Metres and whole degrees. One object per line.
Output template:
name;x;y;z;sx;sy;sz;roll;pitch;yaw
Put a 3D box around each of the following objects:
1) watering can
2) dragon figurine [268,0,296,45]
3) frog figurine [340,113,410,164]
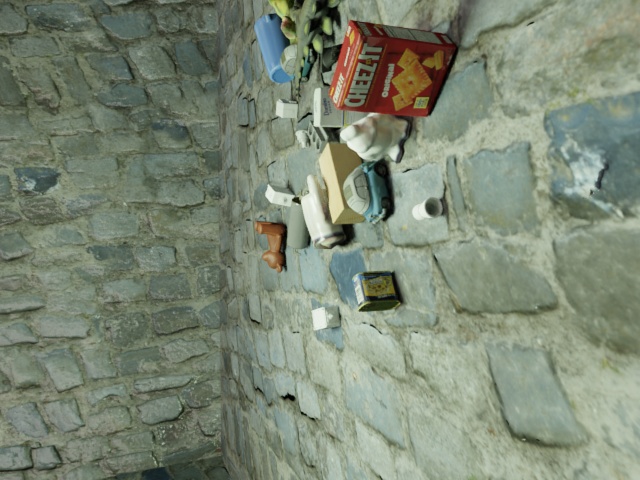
watering can;0.005;-0.078;1.559;0.346;0.104;0.225;86;169;-85
dragon figurine;-0.119;-0.787;1.809;0.418;0.122;0.238;-95;-5;-65
frog figurine;0.114;-0.245;1.192;0.134;0.159;0.125;119;144;-53
